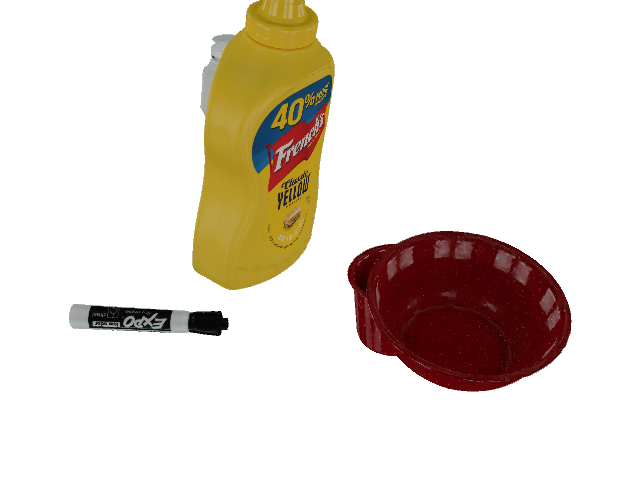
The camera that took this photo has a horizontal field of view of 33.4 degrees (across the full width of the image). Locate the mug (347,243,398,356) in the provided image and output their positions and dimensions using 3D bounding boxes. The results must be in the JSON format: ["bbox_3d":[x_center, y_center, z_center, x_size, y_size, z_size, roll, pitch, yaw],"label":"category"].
[{"bbox_3d":[0.082,0.069,1.081,0.093,0.081,0.117,-22,41,-21],"label":"mug"}]

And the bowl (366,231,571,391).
[{"bbox_3d":[0.113,0.066,0.847,0.162,0.055,0.162,4,42,-4],"label":"bowl"}]

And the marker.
[{"bbox_3d":[-0.129,0.060,0.807,0.121,0.020,0.020,2,0,8],"label":"marker"}]

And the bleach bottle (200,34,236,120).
[{"bbox_3d":[-0.088,-0.086,1.086,0.068,0.251,0.102,1,27,3],"label":"bleach bottle"}]

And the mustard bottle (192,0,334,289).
[{"bbox_3d":[-0.031,-0.068,0.644,0.058,0.192,0.096,28,40,25],"label":"mustard bottle"}]
